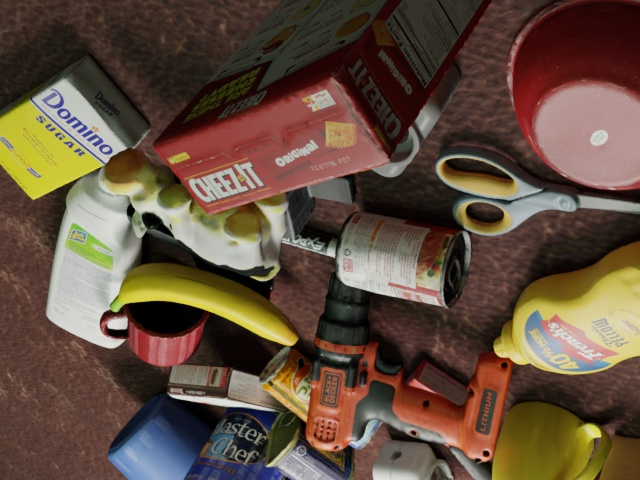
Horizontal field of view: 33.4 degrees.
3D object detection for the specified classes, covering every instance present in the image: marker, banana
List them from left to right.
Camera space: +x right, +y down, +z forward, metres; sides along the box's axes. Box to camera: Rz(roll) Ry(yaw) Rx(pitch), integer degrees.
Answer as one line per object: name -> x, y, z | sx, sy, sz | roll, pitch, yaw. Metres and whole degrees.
banana -> -0.116, 0.058, 1.058 | 0.198, 0.037, 0.070 | 12, 142, 9
marker -> -0.007, 0.001, 1.001 | 0.121, 0.020, 0.020 | 17, 139, 20

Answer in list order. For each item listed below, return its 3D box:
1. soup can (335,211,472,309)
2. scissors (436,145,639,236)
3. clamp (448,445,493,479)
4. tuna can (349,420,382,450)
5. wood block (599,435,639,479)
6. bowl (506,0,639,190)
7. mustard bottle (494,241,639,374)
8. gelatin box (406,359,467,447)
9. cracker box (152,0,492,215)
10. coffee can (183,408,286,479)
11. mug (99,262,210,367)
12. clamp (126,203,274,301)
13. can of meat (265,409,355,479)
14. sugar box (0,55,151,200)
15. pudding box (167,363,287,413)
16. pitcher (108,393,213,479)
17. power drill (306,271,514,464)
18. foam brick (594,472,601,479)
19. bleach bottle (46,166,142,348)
soup can -> 0.072, 0.016, 0.924 | 0.102, 0.068, 0.068 | 12, 137, 25
scissors -> 0.186, -0.022, 0.849 | 0.202, 0.016, 0.096 | 20, 142, 15
clamp -> 0.194, 0.275, 1.106 | 0.210, 0.036, 0.165 | 13, 128, -2
tuna can -> 0.047, 0.170, 1.089 | 0.034, 0.086, 0.086 | 32, 141, -1
wood block -> 0.361, 0.252, 0.958 | 0.206, 0.090, 0.090 | 4, 133, 31
bowl -> 0.199, -0.088, 0.739 | 0.162, 0.055, 0.162 | 19, 140, 17
mustard bottle -> 0.219, 0.067, 0.886 | 0.096, 0.058, 0.192 | 42, 141, -18
gelatin box -> 0.122, 0.170, 1.082 | 0.089, 0.030, 0.073 | 32, 141, 0
cracker box -> 0.012, -0.119, 0.706 | 0.164, 0.213, 0.072 | -14, 122, 43
coffee can -> -0.091, 0.265, 1.240 | 0.103, 0.140, 0.103 | 19, 139, 17
mug -> -0.176, 0.085, 1.137 | 0.117, 0.093, 0.082 | -10, 149, -16
clamp -> -0.094, 0.002, 1.044 | 0.120, 0.039, 0.171 | -22, 127, 43
can of meat -> -0.009, 0.233, 1.183 | 0.084, 0.102, 0.057 | 38, 109, -11
sugar box -> -0.253, -0.105, 1.036 | 0.177, 0.048, 0.093 | -17, 120, 45
pudding box -> -0.100, 0.164, 1.182 | 0.090, 0.039, 0.113 | -2, 165, 35
pitcher -> -0.146, 0.308, 1.347 | 0.243, 0.144, 0.149 | 44, 128, -8
power drill -> 0.084, 0.122, 1.001 | 0.188, 0.057, 0.184 | 11, 102, 13
foam brick -> 0.281, 0.279, 1.071 | 0.051, 0.053, 0.078 | -19, 118, 45
bleach bottle -> -0.227, 0.011, 1.129 | 0.102, 0.068, 0.251 | 24, 138, -2
